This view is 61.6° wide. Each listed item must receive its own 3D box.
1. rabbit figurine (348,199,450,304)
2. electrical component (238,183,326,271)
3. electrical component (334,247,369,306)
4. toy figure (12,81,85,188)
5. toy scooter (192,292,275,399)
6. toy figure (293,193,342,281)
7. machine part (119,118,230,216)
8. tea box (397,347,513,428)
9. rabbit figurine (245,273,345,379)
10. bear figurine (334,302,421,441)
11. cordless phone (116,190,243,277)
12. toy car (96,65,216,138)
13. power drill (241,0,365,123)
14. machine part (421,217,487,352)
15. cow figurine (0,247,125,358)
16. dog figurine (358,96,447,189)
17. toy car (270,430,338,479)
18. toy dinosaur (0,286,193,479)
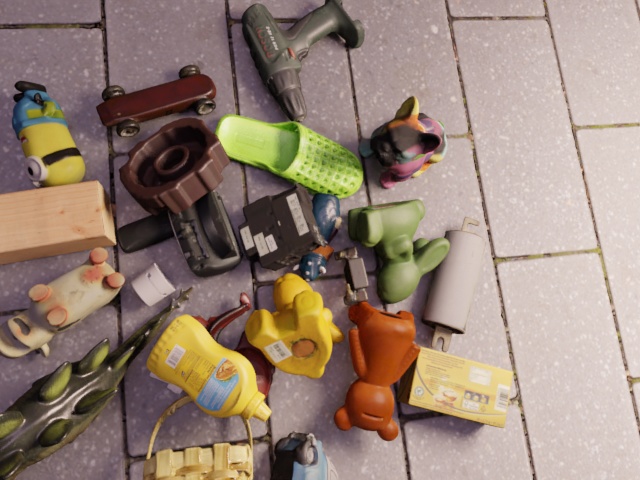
[{"bbox_3d":[0.132,0.021,0.927,0.159,0.121,0.170,-11,98,-19],"label":"rabbit figurine"},{"bbox_3d":[-0.069,-0.016,0.889,0.134,0.058,0.115,-23,70,16],"label":"electrical component"},{"bbox_3d":[0.052,0.059,0.905,0.045,0.078,0.102,-9,80,-10],"label":"electrical component"},{"bbox_3d":[-0.443,-0.166,0.870,0.089,0.082,0.180,-16,79,-10],"label":"toy figure"},{"bbox_3d":[-0.132,0.164,0.857,0.184,0.075,0.135,40,74,5],"label":"toy scooter"},{"bbox_3d":[-0.001,-0.003,0.921,0.057,0.064,0.154,20,78,-43],"label":"toy figure"},{"bbox_3d":[-0.233,-0.118,0.865,0.179,0.056,0.179,-11,49,13],"label":"machine part"},{"bbox_3d":[0.225,0.245,0.901,0.170,0.068,0.098,17,75,-5],"label":"tea box"},{"bbox_3d":[-0.028,0.123,0.849,0.122,0.173,0.162,-36,121,11],"label":"rabbit figurine"},{"bbox_3d":[0.091,0.211,0.876,0.120,0.132,0.195,11,95,-4],"label":"bear figurine"},{"bbox_3d":[-0.233,0.004,0.880,0.184,0.088,0.146,-22,82,-2],"label":"cordless phone"},{"bbox_3d":[-0.277,-0.237,0.926,0.202,0.053,0.089,-24,78,-17],"label":"toy car"},{"bbox_3d":[-0.023,-0.346,0.986,0.207,0.086,0.232,-32,82,-7],"label":"power drill"},{"bbox_3d":[0.234,0.072,0.935,0.079,0.079,0.243,19,77,-5],"label":"machine part"},{"bbox_3d":[-0.396,0.103,0.811,0.195,0.127,0.085,-39,88,-29],"label":"cow figurine"},{"bbox_3d":[0.159,-0.172,0.902,0.191,0.219,0.108,-27,87,-13],"label":"dog figurine"},{"bbox_3d":[-0.023,0.382,0.822,0.103,0.109,0.161,27,62,-27],"label":"toy car"},{"bbox_3d":[-0.351,0.225,0.743,0.105,0.198,0.471,47,43,-9],"label":"toy dinosaur"}]
